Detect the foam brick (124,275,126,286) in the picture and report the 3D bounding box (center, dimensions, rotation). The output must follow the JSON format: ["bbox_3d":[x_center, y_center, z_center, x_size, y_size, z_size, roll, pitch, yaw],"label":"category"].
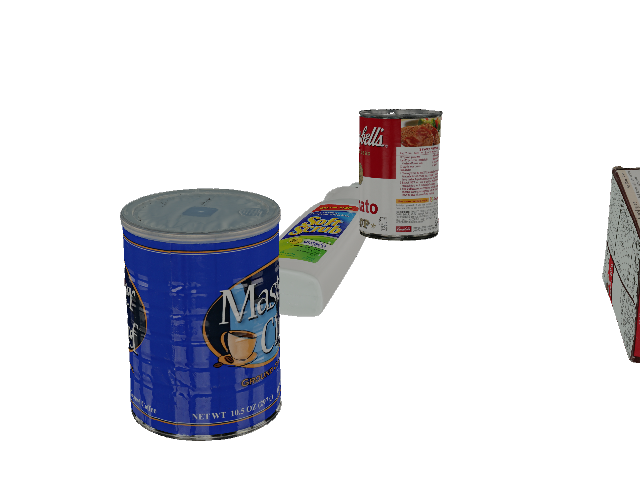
[{"bbox_3d":[-0.154,0.022,1.085,0.078,0.051,0.053,15,33,3],"label":"foam brick"}]

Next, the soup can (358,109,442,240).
[{"bbox_3d":[0.065,-0.055,0.878,0.068,0.102,0.068,0,11,0],"label":"soup can"}]

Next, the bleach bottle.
[{"bbox_3d":[0.000,-0.002,1.326,0.103,0.068,0.250,8,33,19],"label":"bleach bottle"}]

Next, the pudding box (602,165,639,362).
[{"bbox_3d":[0.214,0.013,0.697,0.039,0.090,0.113,-1,28,4],"label":"pudding box"}]

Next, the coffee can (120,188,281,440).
[{"bbox_3d":[-0.077,0.046,0.706,0.103,0.140,0.103,0,18,0],"label":"coffee can"}]
